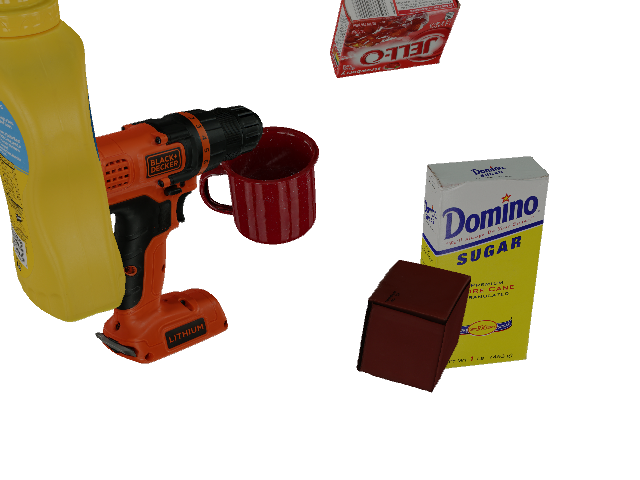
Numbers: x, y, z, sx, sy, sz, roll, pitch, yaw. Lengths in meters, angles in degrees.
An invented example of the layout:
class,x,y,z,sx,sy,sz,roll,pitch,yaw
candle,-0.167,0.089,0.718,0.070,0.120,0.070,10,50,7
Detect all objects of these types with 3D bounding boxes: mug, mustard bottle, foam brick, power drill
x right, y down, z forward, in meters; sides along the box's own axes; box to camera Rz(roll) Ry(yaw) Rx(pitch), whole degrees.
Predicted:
class,x,y,z,sx,sy,sz,roll,pitch,yaw
mug,-0.058,-0.050,1.027,0.117,0.081,0.093,-4,40,-1
mustard bottle,-0.151,-0.057,0.580,0.058,0.192,0.096,-17,33,-21
foam brick,0.062,0.053,0.695,0.053,0.051,0.078,14,23,16
power drill,-0.117,-0.009,0.854,0.057,0.188,0.184,18,28,42

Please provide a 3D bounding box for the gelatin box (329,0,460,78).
class,x,y,z,sx,sy,sz,roll,pitch,yaw
gelatin box,0.056,-0.162,0.828,0.089,0.030,0.073,-9,-24,-12

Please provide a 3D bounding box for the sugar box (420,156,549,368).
class,x,y,z,sx,sy,sz,roll,pitch,yaw
sugar box,0.132,0.021,0.887,0.093,0.176,0.048,-6,31,-11
